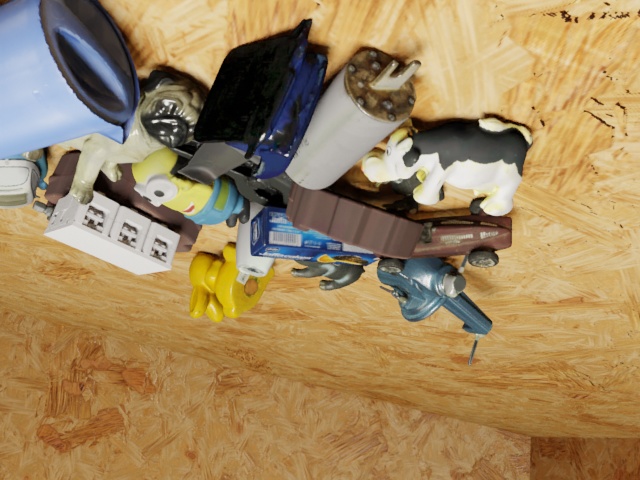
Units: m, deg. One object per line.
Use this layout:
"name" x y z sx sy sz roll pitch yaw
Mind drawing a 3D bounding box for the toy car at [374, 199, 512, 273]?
"toy car" 0.159 -0.005 0.737 0.202 0.089 0.053 -5 156 37

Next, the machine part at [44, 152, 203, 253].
"machine part" -0.299 -0.057 0.841 0.201 0.087 0.201 0 153 25

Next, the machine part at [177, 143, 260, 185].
"machine part" -0.108 -0.103 0.620 0.084 0.039 0.139 25 149 -36

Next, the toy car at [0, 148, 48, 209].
"toy car" -0.439 -0.098 0.760 0.109 0.103 0.161 -7 166 -31

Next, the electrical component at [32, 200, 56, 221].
"electrical component" -0.367 -0.036 0.784 0.094 0.021 0.063 29 152 -34

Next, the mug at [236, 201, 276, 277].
"mug" -0.102 0.005 0.865 0.081 0.107 0.109 19 154 -14

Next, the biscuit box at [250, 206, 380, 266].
"biscuit box" -0.002 -0.002 0.800 0.202 0.059 0.063 7 161 -25

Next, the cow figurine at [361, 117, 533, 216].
"cow figurine" 0.132 -0.090 0.570 0.167 0.068 0.098 10 130 -2

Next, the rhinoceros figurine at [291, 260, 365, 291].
"rhinoceros figurine" 0.005 0.029 0.912 0.112 0.073 0.190 -5 153 37

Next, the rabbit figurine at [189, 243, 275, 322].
"rabbit figurine" -0.198 0.085 1.077 0.173 0.162 0.121 18 177 35

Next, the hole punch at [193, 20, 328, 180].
"hole punch" -0.043 -0.122 0.516 0.116 0.142 0.092 8 160 46

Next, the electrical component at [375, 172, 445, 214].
"electrical component" 0.112 -0.070 0.665 0.078 0.045 0.102 5 157 18

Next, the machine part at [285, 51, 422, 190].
"machine part" 0.022 -0.116 0.558 0.079 0.079 0.243 20 157 -19

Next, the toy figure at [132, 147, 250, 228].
"toy figure" -0.179 -0.073 0.754 0.082 0.089 0.180 -38 143 26

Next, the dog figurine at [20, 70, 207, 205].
"dog figurine" -0.234 -0.155 0.603 0.190 0.121 0.172 -32 119 24

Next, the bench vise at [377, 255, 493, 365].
"bench vise" 0.202 0.088 0.872 0.240 0.129 0.224 39 157 -17

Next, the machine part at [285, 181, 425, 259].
"machine part" 0.044 -0.025 0.694 0.179 0.056 0.179 17 -174 -2
